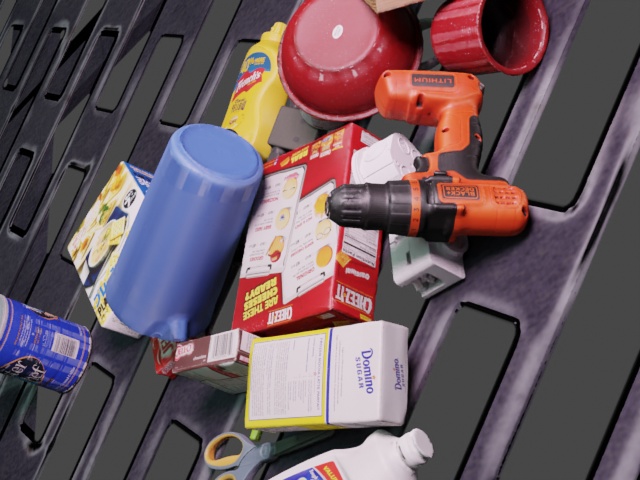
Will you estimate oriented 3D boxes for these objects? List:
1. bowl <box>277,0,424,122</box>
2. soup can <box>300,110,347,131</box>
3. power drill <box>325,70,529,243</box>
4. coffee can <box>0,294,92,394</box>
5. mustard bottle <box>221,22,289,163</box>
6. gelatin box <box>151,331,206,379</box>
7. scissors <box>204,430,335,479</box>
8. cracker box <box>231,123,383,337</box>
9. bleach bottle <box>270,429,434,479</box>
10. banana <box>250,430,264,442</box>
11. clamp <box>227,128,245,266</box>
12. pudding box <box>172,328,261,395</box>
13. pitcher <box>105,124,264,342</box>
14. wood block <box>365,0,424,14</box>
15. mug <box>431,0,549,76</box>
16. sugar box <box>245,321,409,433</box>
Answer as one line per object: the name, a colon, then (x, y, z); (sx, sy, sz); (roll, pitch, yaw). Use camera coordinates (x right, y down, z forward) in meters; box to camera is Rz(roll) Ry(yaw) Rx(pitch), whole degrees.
bowl: (0.024, -0.207, 1.113); (0.162, 0.055, 0.162); (-5, 74, 16)
soup can: (0.004, -0.173, 1.201); (0.068, 0.102, 0.068); (-2, 73, 6)
power drill: (0.094, -0.079, 1.004); (0.057, 0.184, 0.187); (100, 171, -51)
coffee can: (-0.407, 0.147, 1.494); (0.103, 0.140, 0.103); (-30, 47, 38)
mustard bottle: (-0.075, -0.190, 1.362); (0.096, 0.058, 0.191); (-6, 63, 55)
gelatin box: (-0.177, 0.115, 1.321); (0.073, 0.030, 0.089); (-44, 40, 25)
scissors: (-0.061, 0.240, 1.112); (0.202, 0.016, 0.096); (-9, 63, 49)
cracker box: (-0.008, 0.001, 1.148); (0.164, 0.072, 0.213); (-20, 55, 46)
bleach bottle: (0.002, 0.242, 0.994); (0.251, 0.068, 0.102); (-39, 42, 26)
banana: (0.003, 0.149, 1.072); (0.198, 0.037, 0.069); (-27, 58, 39)
clamp: (-0.142, -0.047, 1.351); (0.210, 0.036, 0.164); (-5, 92, 62)
pudding box: (-0.091, 0.133, 1.153); (0.114, 0.089, 0.039); (-16, 58, 45)
pitcher: (-0.156, -0.017, 1.228); (0.144, 0.149, 0.243); (-46, -14, -54)
wood block: (0.133, -0.303, 1.045); (0.206, 0.091, 0.090); (-17, 35, -7)
mug: (0.171, -0.212, 1.054); (0.117, 0.093, 0.082); (-45, 24, -23)
sugar box: (0.005, 0.133, 1.014); (0.177, 0.048, 0.093); (-10, 70, 41)
